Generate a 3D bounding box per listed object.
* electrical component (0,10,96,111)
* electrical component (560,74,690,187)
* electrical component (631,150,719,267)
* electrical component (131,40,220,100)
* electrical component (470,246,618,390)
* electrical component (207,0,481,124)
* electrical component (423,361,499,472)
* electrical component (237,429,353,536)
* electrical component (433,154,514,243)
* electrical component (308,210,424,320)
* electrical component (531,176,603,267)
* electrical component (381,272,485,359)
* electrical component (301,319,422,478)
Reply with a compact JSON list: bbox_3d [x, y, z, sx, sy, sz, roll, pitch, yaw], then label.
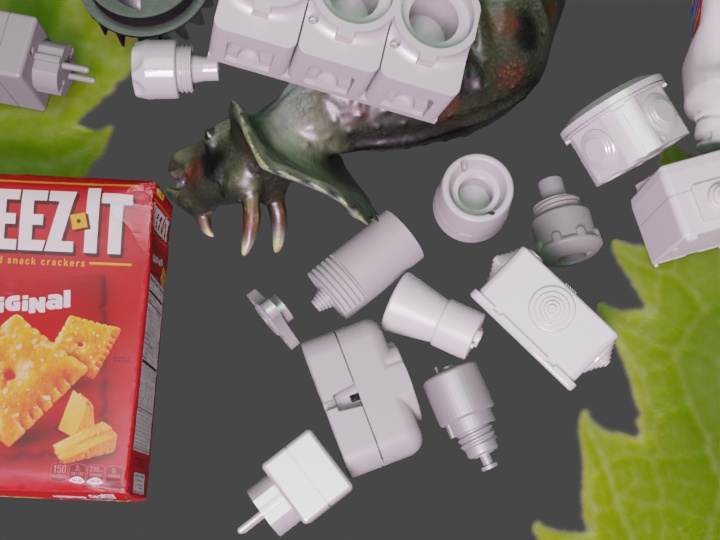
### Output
[{"bbox_3d":[-0.229,-0.147,0.773,0.077,0.065,0.047,11,77,2],"label":"electrical component"},{"bbox_3d":[0.187,-0.099,0.760,0.080,0.080,0.051,-29,84,-7],"label":"electrical component"},{"bbox_3d":[0.232,-0.048,0.739,0.062,0.096,0.061,-16,78,-4],"label":"electrical component"},{"bbox_3d":[-0.134,-0.146,0.786,0.062,0.043,0.043,-1,77,-3],"label":"electrical component"},{"bbox_3d":[0.124,0.031,0.720,0.100,0.100,0.048,44,93,9],"label":"electrical component"},{"bbox_3d":[-0.008,-0.159,0.656,0.150,0.062,0.089,15,77,-9],"label":"electrical component"},{"bbox_3d":[0.073,0.099,0.733,0.040,0.040,0.078,-22,78,-5],"label":"electrical component"},{"bbox_3d":[-0.048,0.148,0.707,0.077,0.065,0.047,-37,80,-8],"label":"electrical component"},{"bbox_3d":[0.081,-0.052,0.764,0.055,0.047,0.055,0,77,-1],"label":"electrical component"},{"bbox_3d":[0.000,0.000,0.753,0.081,0.043,0.043,-39,80,-9],"label":"electrical component"},{"bbox_3d":[0.142,-0.036,0.763,0.048,0.048,0.062,-10,69,-3],"label":"electrical component"},{"bbox_3d":[0.053,0.034,0.742,0.065,0.044,0.044,24,78,10],"label":"electrical component"},{"bbox_3d":[0.004,0.085,0.728,0.059,0.053,0.095,-20,78,-5],"label":"electrical component"}]
